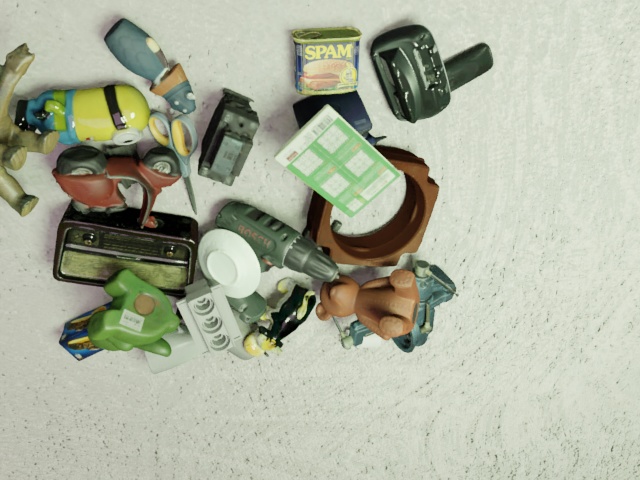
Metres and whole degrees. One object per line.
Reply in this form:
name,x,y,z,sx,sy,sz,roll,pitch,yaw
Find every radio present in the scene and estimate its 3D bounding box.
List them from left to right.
radio,-0.326,0.016,0.922,0.229,0.073,0.131,9,123,-18

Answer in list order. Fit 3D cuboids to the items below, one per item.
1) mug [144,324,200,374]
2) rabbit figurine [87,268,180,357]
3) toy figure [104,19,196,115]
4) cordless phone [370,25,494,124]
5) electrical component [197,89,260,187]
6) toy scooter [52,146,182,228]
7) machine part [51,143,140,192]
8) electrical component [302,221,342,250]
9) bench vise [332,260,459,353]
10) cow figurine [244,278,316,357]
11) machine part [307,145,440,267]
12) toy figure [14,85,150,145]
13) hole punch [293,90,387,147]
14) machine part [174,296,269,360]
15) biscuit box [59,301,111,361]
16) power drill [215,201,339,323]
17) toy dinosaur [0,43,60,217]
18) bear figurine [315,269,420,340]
mug,-0.289,0.197,1.055,0.107,0.081,0.109,-15,117,-14
rabbit figurine,-0.325,0.139,0.923,0.159,0.121,0.170,22,143,-35
toy figure,-0.236,-0.246,0.776,0.154,0.064,0.058,43,70,-36
cordless phone,0.182,-0.277,0.831,0.184,0.089,0.146,-30,123,-3
electrical component,-0.139,-0.151,0.810,0.058,0.134,0.114,17,117,-21
toy scooter,-0.306,-0.075,0.827,0.184,0.075,0.135,-3,126,-15
machine part,-0.351,-0.109,0.859,0.139,0.039,0.084,-13,130,-3
electrical component,-0.002,-0.003,1.001,0.063,0.021,0.094,21,117,-22
bench vise,0.151,0.147,1.059,0.241,0.129,0.223,-19,143,-18
cow figurine,-0.072,0.157,1.017,0.068,0.098,0.167,40,79,-27
machine part,0.088,-0.059,0.929,0.201,0.087,0.200,4,118,-21
toy figure,-0.343,-0.184,0.785,0.180,0.082,0.089,2,126,-9
hole punch,0.022,-0.178,0.838,0.142,0.116,0.092,-17,117,0
machine part,-0.191,0.163,1.045,0.079,0.079,0.243,-40,122,16
biscuit box,-0.385,0.153,1.013,0.203,0.059,0.062,-26,124,7
power drill,-0.098,0.054,0.939,0.232,0.086,0.207,36,132,8
toy dinosaur,-0.512,-0.099,0.768,0.198,0.105,0.471,43,119,-2
bear figurine,0.075,0.103,0.961,0.196,0.120,0.131,13,168,21
